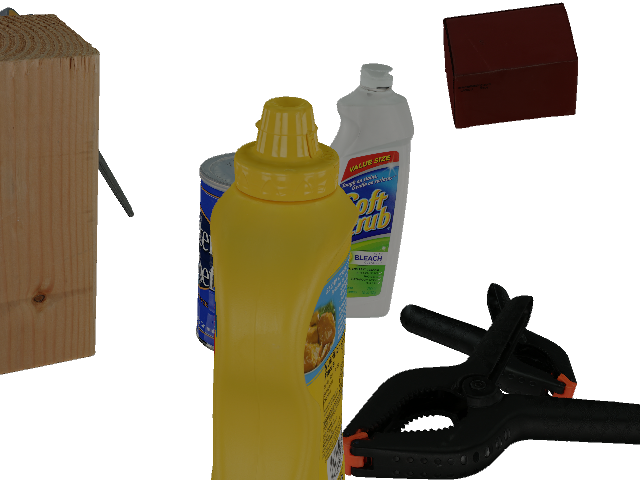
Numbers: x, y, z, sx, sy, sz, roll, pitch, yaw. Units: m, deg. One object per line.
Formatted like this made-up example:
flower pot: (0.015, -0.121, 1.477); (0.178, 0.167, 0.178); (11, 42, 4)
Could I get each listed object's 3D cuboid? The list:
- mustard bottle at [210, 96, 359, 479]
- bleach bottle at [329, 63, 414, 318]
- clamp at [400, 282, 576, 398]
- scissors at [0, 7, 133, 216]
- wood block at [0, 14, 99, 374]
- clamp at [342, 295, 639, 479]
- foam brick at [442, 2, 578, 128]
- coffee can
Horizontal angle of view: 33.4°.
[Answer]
mustard bottle: (-0.015, 0.035, 0.442); (0.058, 0.192, 0.096); (8, 25, 11)
bleach bottle: (0.034, -0.048, 1.048); (0.102, 0.251, 0.068); (3, 23, -6)
clamp: (0.168, 0.090, 0.953); (0.120, 0.039, 0.172); (-24, 44, -35)
scissors: (-0.217, -0.119, 0.938); (0.016, 0.201, 0.096); (-27, 26, 10)
wood block: (-0.196, -0.028, 0.669); (0.090, 0.206, 0.090); (-9, 31, -30)
clamp: (0.103, 0.103, 0.709); (0.209, 0.036, 0.165); (-13, 31, -16)
foam brick: (0.119, -0.110, 0.674); (0.078, 0.051, 0.053); (-6, -35, 5)
coffee can: (-0.046, 0.010, 0.846); (0.103, 0.140, 0.103); (3, 20, -1)
